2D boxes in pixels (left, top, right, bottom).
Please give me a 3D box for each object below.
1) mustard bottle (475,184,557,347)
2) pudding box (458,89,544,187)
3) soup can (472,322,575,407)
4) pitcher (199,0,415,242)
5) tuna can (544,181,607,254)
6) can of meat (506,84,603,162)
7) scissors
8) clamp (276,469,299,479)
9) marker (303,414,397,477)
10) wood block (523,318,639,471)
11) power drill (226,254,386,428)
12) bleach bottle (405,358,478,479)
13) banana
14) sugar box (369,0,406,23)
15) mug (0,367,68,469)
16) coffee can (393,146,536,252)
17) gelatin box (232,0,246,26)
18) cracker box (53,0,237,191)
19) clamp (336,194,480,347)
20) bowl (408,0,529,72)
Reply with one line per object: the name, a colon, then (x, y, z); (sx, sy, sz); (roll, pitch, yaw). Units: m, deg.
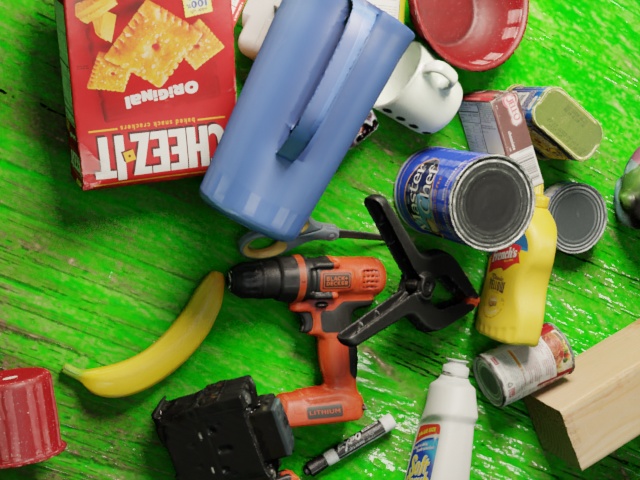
mustard bottle: (0.231, 0.022, 1.233); (0.058, 0.096, 0.192); (8, 95, -20)
pudding box: (0.201, -0.113, 1.206); (0.039, 0.090, 0.113); (-22, 106, -15)
soup can: (0.242, 0.149, 1.272); (0.102, 0.069, 0.068); (-23, 105, -15)
pitcher: (-0.018, -0.124, 1.024); (0.149, 0.145, 0.243); (21, 97, -58)
tuna can: (0.300, -0.028, 1.285); (0.086, 0.034, 0.086); (-3, 99, -20)
can of meat: (0.264, -0.134, 1.229); (0.102, 0.084, 0.057); (36, 84, -21)
scissors: (-0.008, 0.001, 1.178); (0.201, 0.016, 0.096); (20, 129, -43)
clamp: (-0.091, 0.325, 1.192); (0.120, 0.039, 0.171); (34, 82, -27)
marker: (0.034, 0.238, 1.235); (0.121, 0.020, 0.020); (-28, 107, -14)
wood block: (0.365, 0.184, 1.311); (0.206, 0.091, 0.090); (-28, 107, -15)
power drill: (-0.016, 0.109, 1.176); (0.184, 0.057, 0.188); (-1, 98, -21)
bleach bottle: (0.137, 0.263, 1.245); (0.068, 0.103, 0.251); (10, 88, -18)
banana: (-0.172, 0.111, 1.129); (0.197, 0.037, 0.069); (-33, 108, -13)
sugar box: (0.047, -0.313, 1.143); (0.093, 0.048, 0.176); (2, 94, -21)
mug: (-0.315, 0.176, 1.067); (0.117, 0.093, 0.081); (-5, 96, 17)
coffee can: (0.155, -0.048, 1.171); (0.102, 0.140, 0.103); (-3, 99, -20)
gelatin box: (-0.123, -0.253, 1.097); (0.089, 0.030, 0.073); (24, 91, -23)
cracker box: (-0.168, -0.165, 1.049); (0.164, 0.072, 0.214); (-9, 114, -19)
clamp: (0.105, 0.040, 1.188); (0.209, 0.036, 0.164); (8, 89, -43)
bowl: (0.152, -0.262, 1.173); (0.161, 0.055, 0.162); (0, 89, -30)
